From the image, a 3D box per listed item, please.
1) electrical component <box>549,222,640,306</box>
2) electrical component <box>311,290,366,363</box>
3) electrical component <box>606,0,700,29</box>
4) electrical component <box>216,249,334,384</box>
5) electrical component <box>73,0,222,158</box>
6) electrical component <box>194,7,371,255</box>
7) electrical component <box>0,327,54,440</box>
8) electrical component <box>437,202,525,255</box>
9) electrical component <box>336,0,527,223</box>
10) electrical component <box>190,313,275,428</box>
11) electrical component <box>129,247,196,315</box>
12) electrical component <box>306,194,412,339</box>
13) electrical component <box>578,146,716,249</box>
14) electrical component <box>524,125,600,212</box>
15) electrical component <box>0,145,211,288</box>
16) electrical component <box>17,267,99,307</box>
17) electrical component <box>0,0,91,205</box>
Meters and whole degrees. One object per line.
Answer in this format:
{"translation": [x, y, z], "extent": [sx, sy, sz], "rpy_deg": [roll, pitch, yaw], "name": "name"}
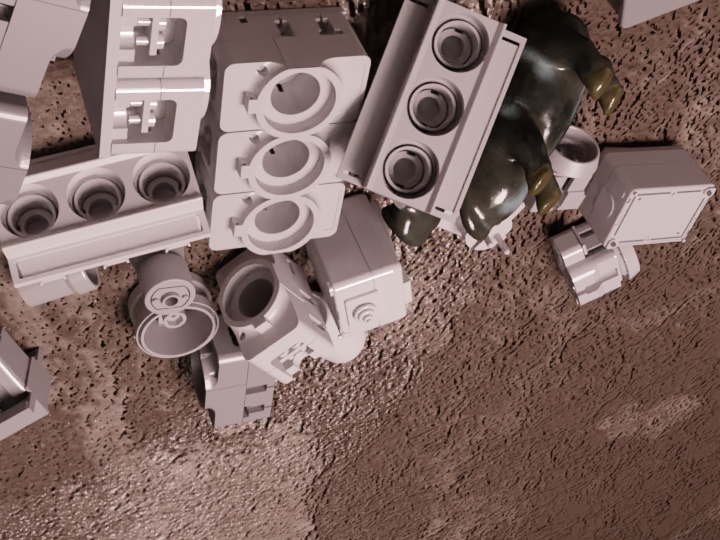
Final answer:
{"translation": [0.199, -0.011, 0.909], "extent": [0.057, 0.058, 0.078], "rpy_deg": [-25, 141, 4], "name": "electrical component"}
{"translation": [-0.019, 0.031, 0.848], "extent": [0.079, 0.043, 0.077], "rpy_deg": [-54, 154, 1], "name": "electrical component"}
{"translation": [0.196, -0.213, 0.679], "extent": [0.100, 0.048, 0.099], "rpy_deg": [-22, 147, -7], "name": "electrical component"}
{"translation": [-0.066, 0.028, 0.787], "extent": [0.050, 0.089, 0.056], "rpy_deg": [-35, 140, 12], "name": "electrical component"}
{"translation": [-0.110, -0.146, 0.568], "extent": [0.062, 0.089, 0.150], "rpy_deg": [-5, 137, -23], "name": "electrical component"}
{"translation": [-0.054, -0.085, 0.688], "extent": [0.089, 0.061, 0.150], "rpy_deg": [-8, 138, -20], "name": "electrical component"}
{"translation": [-0.290, 0.097, 0.767], "extent": [0.121, 0.078, 0.063], "rpy_deg": [-29, 119, 5], "name": "electrical component"}
{"translation": [0.088, -0.041, 0.800], "extent": [0.066, 0.076, 0.047], "rpy_deg": [19, 124, -41], "name": "electrical component"}
{"translation": [0.042, -0.100, 0.673], "extent": [0.079, 0.063, 0.121], "rpy_deg": [21, 93, -7], "name": "electrical component"}
{"translation": [-0.102, 0.079, 0.857], "extent": [0.056, 0.050, 0.089], "rpy_deg": [-9, 138, -20], "name": "electrical component"}
{"translation": [-0.136, -0.002, 0.736], "extent": [0.044, 0.065, 0.044], "rpy_deg": [-15, 140, -13], "name": "electrical component"}
{"translation": [0.000, 0.000, 0.784], "extent": [0.061, 0.096, 0.061], "rpy_deg": [-19, 141, -8], "name": "electrical component"}
{"translation": [0.232, -0.062, 0.864], "extent": [0.096, 0.061, 0.061], "rpy_deg": [-5, 137, -23], "name": "electrical component"}
{"translation": [0.152, -0.077, 0.819], "extent": [0.066, 0.048, 0.055], "rpy_deg": [-5, 145, -23], "name": "electrical component"}
{"translation": [-0.164, -0.037, 0.682], "extent": [0.121, 0.078, 0.063], "rpy_deg": [-16, 162, -11], "name": "electrical component"}
{"translation": [-0.205, 0.001, 0.725], "extent": [0.046, 0.040, 0.040], "rpy_deg": [-19, 141, 1], "name": "electrical component"}
{"translation": [-0.194, -0.117, 0.543], "extent": [0.060, 0.105, 0.186], "rpy_deg": [7, 131, -34], "name": "electrical component"}
